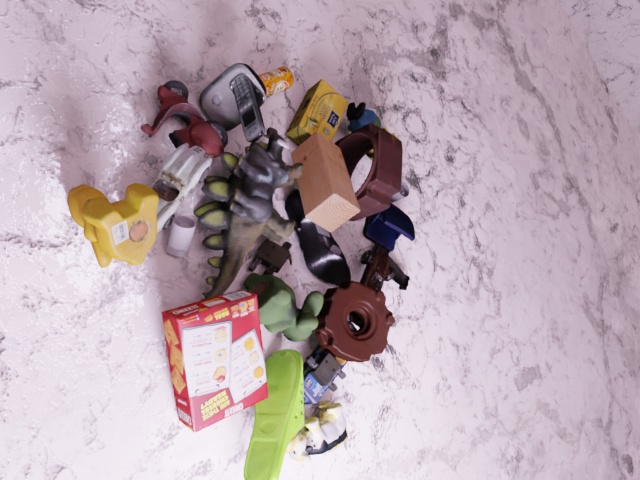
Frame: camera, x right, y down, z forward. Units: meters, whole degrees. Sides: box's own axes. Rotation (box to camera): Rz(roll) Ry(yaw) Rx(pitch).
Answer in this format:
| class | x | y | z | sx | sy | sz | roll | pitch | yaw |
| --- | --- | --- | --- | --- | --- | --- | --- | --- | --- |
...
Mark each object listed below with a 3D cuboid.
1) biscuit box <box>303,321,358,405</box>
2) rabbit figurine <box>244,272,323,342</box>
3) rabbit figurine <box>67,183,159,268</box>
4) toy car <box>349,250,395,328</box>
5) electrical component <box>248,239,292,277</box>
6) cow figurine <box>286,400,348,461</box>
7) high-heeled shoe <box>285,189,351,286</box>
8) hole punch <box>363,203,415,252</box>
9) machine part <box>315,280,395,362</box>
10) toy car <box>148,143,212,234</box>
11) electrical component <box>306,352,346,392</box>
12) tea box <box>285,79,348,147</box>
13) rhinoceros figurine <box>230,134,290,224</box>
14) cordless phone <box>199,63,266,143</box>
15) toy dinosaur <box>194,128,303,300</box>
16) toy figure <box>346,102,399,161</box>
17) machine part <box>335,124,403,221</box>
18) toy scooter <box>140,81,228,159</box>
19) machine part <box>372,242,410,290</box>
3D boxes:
| class | x | y | z | sx | sy | sz | roll | pitch | yaw |
| --- | --- | --- | --- | --- | --- | --- | --- | --- | --- |
| biscuit box | 0.014 | 0.265 | 1.170 | 0.059 | 0.063 | 0.203 | 52 | 52 | -11 |
| rabbit figurine | -0.066 | 0.145 | 1.108 | 0.170 | 0.159 | 0.121 | 46 | 42 | -36 |
| rabbit figurine | -0.364 | -0.036 | 0.932 | 0.122 | 0.173 | 0.162 | -46 | 149 | -36 |
| toy car | 0.120 | 0.113 | 1.263 | 0.089 | 0.053 | 0.202 | 41 | 50 | -20 |
| electrical component | -0.101 | 0.044 | 1.166 | 0.078 | 0.045 | 0.102 | 24 | 56 | 2 |
| cow figurine | -0.015 | 0.408 | 1.104 | 0.167 | 0.068 | 0.098 | -22 | 96 | -39 |
| high-heeled shoe | -0.003 | -0.004 | 1.257 | 0.248 | 0.086 | 0.145 | 54 | 19 | -33 |
| hole punch | 0.184 | -0.047 | 1.385 | 0.142 | 0.092 | 0.116 | 27 | 57 | -24 |
| machine part | 0.076 | 0.175 | 1.157 | 0.179 | 0.056 | 0.179 | 6 | 76 | -25 |
| toy car | -0.285 | -0.099 | 1.025 | 0.073 | 0.056 | 0.201 | 31 | 73 | 5 |
| electrical component | 0.012 | 0.266 | 1.114 | 0.094 | 0.021 | 0.063 | 49 | 52 | -10 |
| tea box | -0.006 | -0.300 | 1.329 | 0.098 | 0.068 | 0.169 | 35 | 57 | -24 |
| rhinoceros figurine | -0.113 | -0.126 | 1.055 | 0.112 | 0.073 | 0.190 | 16 | 65 | -11 |
| cordless phone | -0.172 | -0.260 | 1.125 | 0.088 | 0.147 | 0.184 | 21 | 46 | -50 |
| toy dinosaur | -0.155 | -0.058 | 1.110 | 0.198 | 0.105 | 0.471 | 17 | 60 | -15 |
| toy figure | 0.129 | -0.278 | 1.402 | 0.089 | 0.082 | 0.180 | -48 | 132 | 3 |
| machine part | 0.095 | -0.158 | 1.274 | 0.087 | 0.201 | 0.201 | 22 | 64 | -34 |
| toy scooter | -0.282 | -0.224 | 1.091 | 0.183 | 0.075 | 0.135 | 49 | 55 | -12 |
| machine part | 0.176 | 0.072 | 1.372 | 0.138 | 0.039 | 0.084 | 44 | 49 | -16 |
